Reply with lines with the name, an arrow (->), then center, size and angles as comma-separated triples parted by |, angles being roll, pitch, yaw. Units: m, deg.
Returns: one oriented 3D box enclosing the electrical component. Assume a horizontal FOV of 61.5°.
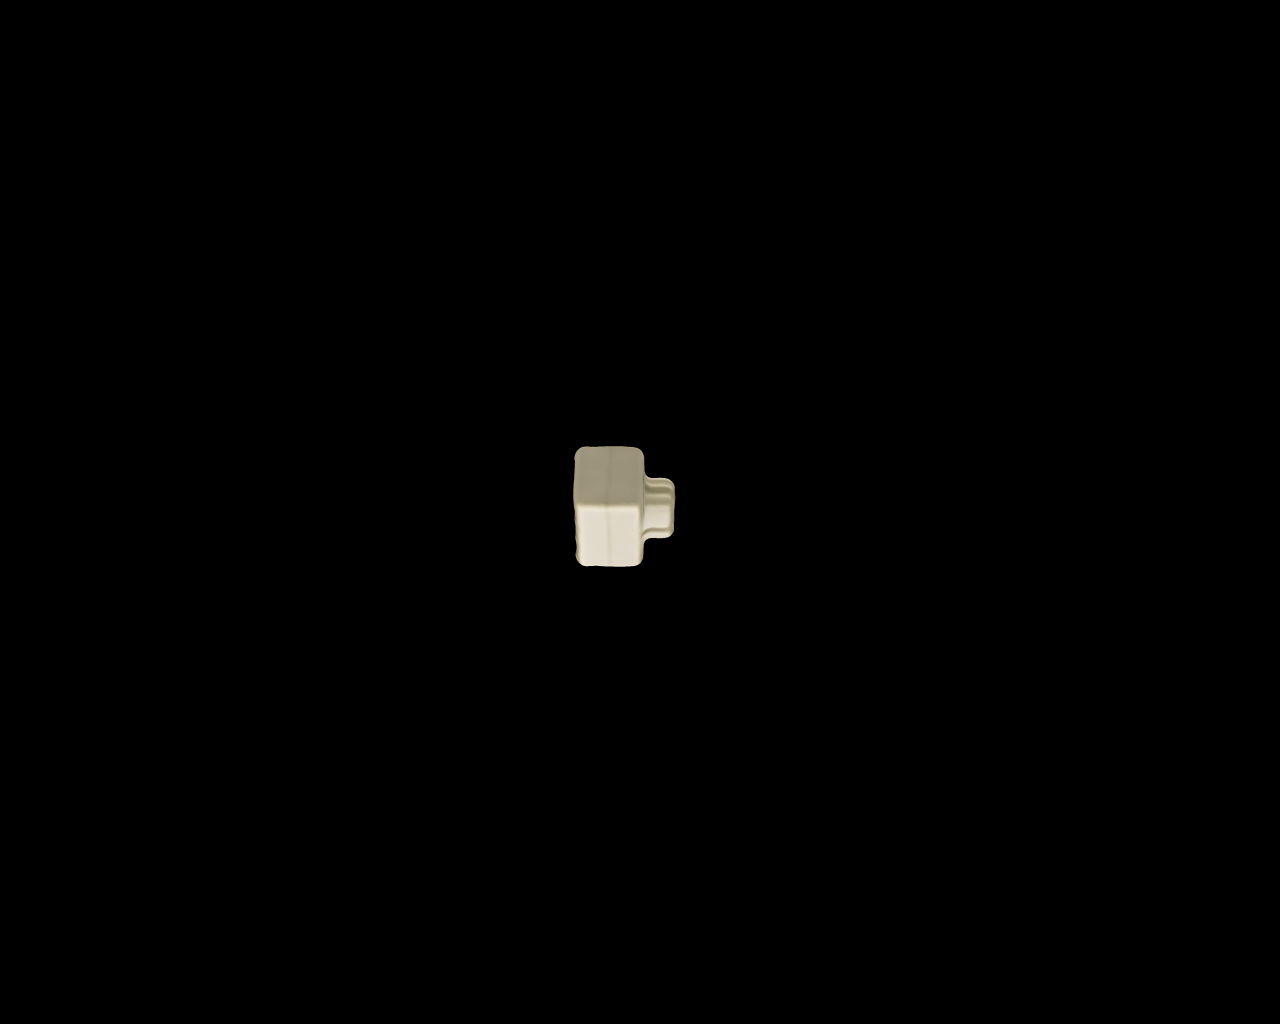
electrical component -> 0.001, -0.003, 0.650 | 0.077, 0.047, 0.065 | 0, -37, 0
